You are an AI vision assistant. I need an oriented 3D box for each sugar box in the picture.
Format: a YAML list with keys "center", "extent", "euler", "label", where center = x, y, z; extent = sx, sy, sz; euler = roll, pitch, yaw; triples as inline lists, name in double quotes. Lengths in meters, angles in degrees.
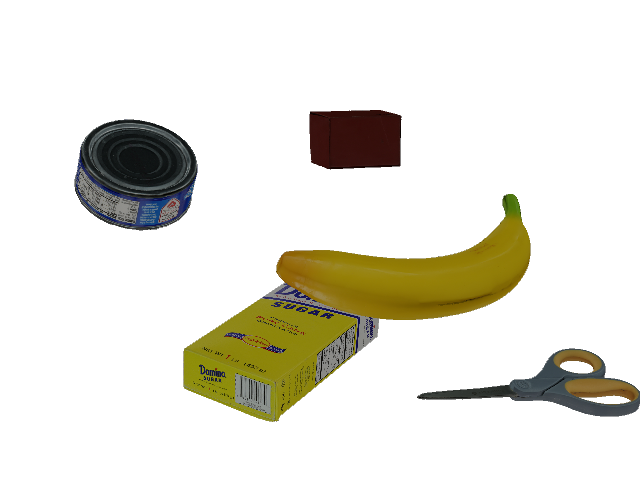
- center: [-0.029, 0.087, 0.922]
  extent: [0.093, 0.048, 0.175]
  euler: [17, 30, 26]
  label: "sugar box"

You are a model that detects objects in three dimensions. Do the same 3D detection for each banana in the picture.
- center: [0.067, 0.019, 0.666]
  extent: [0.197, 0.037, 0.070]
  euler: [-13, 47, -34]
  label: "banana"

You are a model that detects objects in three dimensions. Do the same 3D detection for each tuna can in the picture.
- center: [-0.133, -0.049, 0.771]
  extent: [0.086, 0.034, 0.086]
  euler: [11, 42, -10]
  label: "tuna can"

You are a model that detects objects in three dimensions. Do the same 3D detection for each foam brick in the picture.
- center: [0.034, -0.099, 1.041]
  extent: [0.078, 0.051, 0.053]
  euler: [-4, 14, -20]
  label: "foam brick"

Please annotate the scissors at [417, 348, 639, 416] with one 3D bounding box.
- center: [0.180, 0.121, 0.938]
  extent: [0.201, 0.016, 0.096]
  euler: [7, 27, -5]
  label: "scissors"
